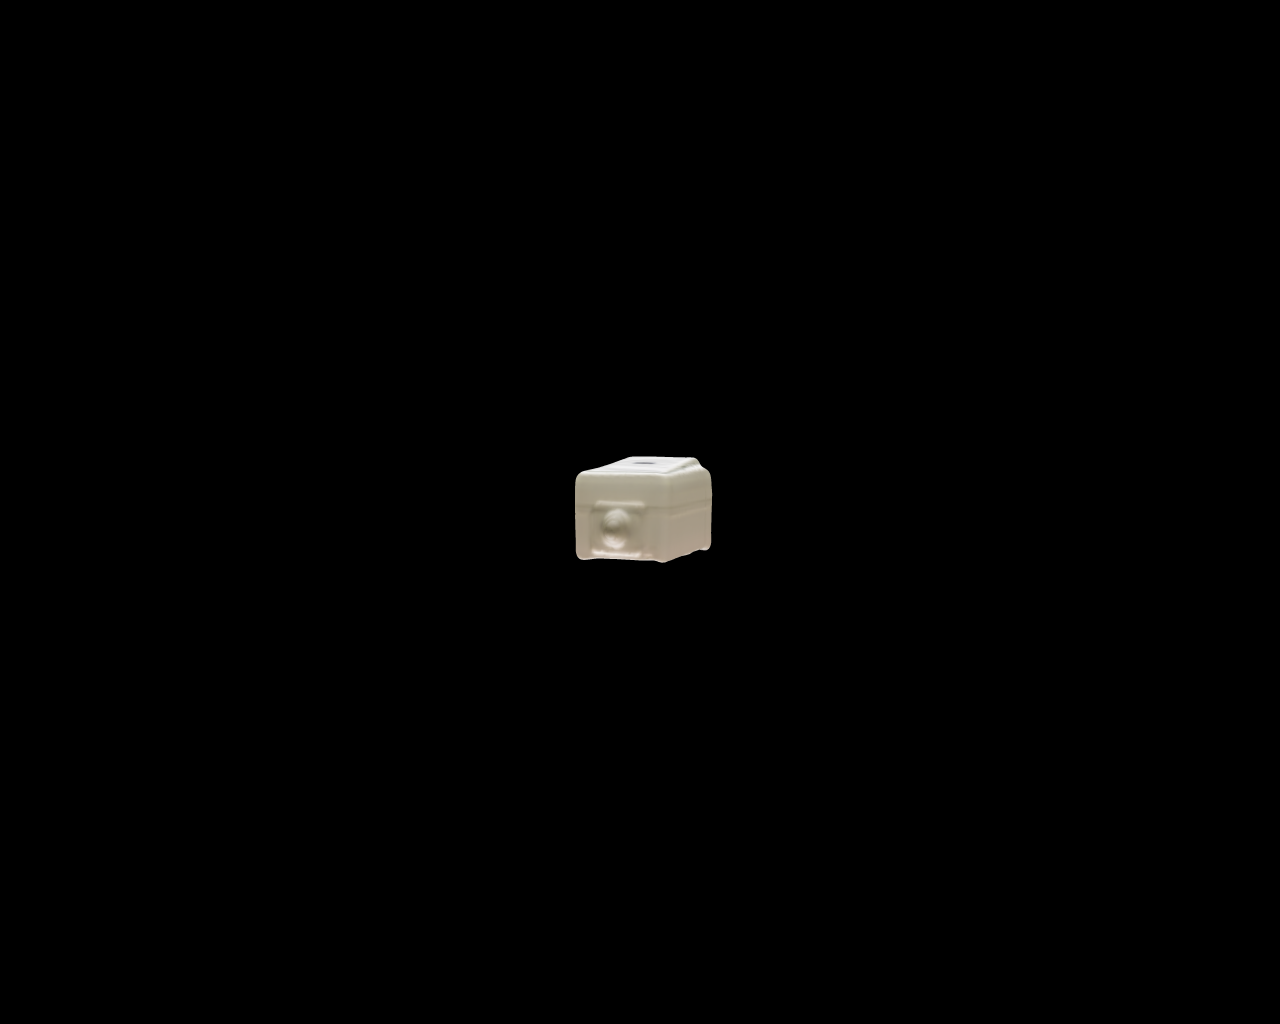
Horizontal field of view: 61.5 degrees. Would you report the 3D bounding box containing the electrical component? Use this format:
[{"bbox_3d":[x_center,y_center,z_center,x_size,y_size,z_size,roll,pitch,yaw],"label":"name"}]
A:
[{"bbox_3d":[0.001,-0.003,0.650,0.062,0.061,0.096,2,5,24],"label":"electrical component"}]
